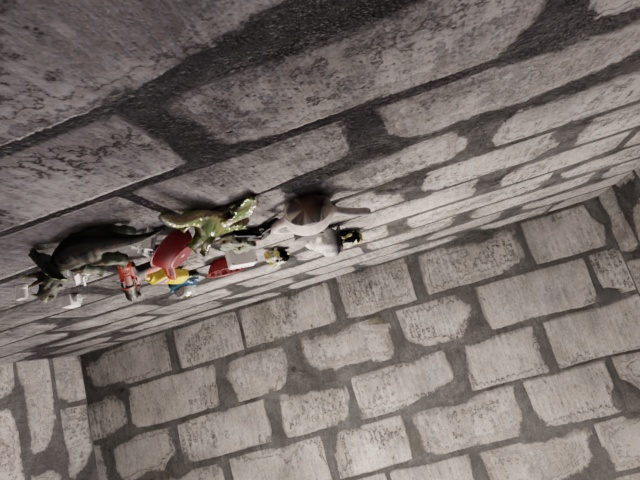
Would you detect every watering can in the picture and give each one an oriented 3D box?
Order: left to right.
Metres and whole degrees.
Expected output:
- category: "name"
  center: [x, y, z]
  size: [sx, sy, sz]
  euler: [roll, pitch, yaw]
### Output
- category: "watering can"
  center: [0.005, -0.085, 1.683]
  size: [0.348, 0.105, 0.221]
  euler: [-14, 167, -4]

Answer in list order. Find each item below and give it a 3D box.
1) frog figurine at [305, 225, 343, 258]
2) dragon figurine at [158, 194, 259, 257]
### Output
- category: "frog figurine"
  center: [0.012, 0.013, 2.142]
  size: [0.159, 0.126, 0.134]
  euler: [-9, 135, 7]
- category: "dragon figurine"
  center: [-0.291, -0.070, 1.462]
  size: [0.243, 0.123, 0.406]
  euler: [-33, 171, -5]
